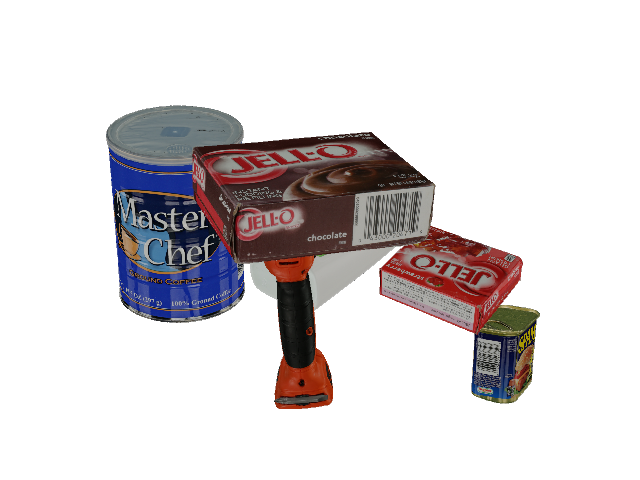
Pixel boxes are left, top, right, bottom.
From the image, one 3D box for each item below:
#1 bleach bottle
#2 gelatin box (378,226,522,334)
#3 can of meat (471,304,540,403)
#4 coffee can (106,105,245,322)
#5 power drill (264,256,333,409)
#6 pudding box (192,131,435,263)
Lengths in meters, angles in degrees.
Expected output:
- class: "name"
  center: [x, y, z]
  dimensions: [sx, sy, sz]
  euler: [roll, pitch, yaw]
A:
- class: "bleach bottle"
  center: [0.035, -0.008, 1.267]
  dimensions: [0.103, 0.068, 0.250]
  euler: [23, 39, 31]
- class: "gelatin box"
  center: [0.102, 0.028, 0.833]
  dimensions: [0.089, 0.030, 0.073]
  euler: [21, 41, 28]
- class: "can of meat"
  center: [0.205, 0.126, 1.190]
  dimensions: [0.058, 0.084, 0.101]
  euler: [8, 14, 25]
- class: "coffee can"
  center: [-0.110, -0.022, 0.834]
  dimensions: [0.103, 0.140, 0.103]
  euler: [1, 28, -1]
- class: "power drill"
  center: [-0.025, 0.056, 1.043]
  dimensions: [0.057, 0.188, 0.184]
  euler: [-6, 16, 3]
- class: "pudding box"
  center: [-0.007, -0.026, 0.587]
  dimensions: [0.113, 0.039, 0.090]
  euler: [-5, 26, -20]
